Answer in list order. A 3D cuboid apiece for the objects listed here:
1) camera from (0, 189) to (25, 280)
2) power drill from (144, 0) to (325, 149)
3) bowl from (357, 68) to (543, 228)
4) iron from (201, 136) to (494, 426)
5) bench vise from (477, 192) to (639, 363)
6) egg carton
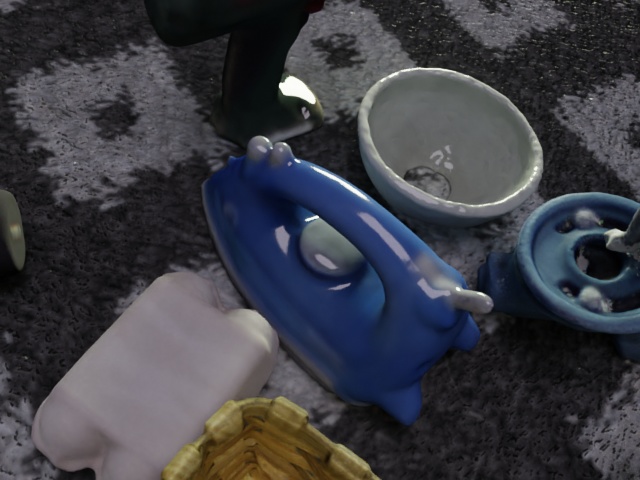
[{"bbox_3d":[-0.274,0.011,0.371,0.137,0.101,0.143,-7,61,-16],"label":"camera"},{"bbox_3d":[-0.028,-0.179,0.477,0.230,0.208,0.075,-24,66,-24],"label":"power drill"},{"bbox_3d":[0.107,-0.072,0.519,0.167,0.075,0.167,6,58,-9],"label":"bowl"},{"bbox_3d":[0.004,0.001,0.412,0.258,0.141,0.119,40,59,13],"label":"iron"},{"bbox_3d":[0.246,0.004,0.416,0.208,0.220,0.121,-1,59,-13],"label":"bench vise"},{"bbox_3d":[-0.100,0.095,0.375,0.107,0.069,0.150,31,58,8],"label":"egg carton"}]
